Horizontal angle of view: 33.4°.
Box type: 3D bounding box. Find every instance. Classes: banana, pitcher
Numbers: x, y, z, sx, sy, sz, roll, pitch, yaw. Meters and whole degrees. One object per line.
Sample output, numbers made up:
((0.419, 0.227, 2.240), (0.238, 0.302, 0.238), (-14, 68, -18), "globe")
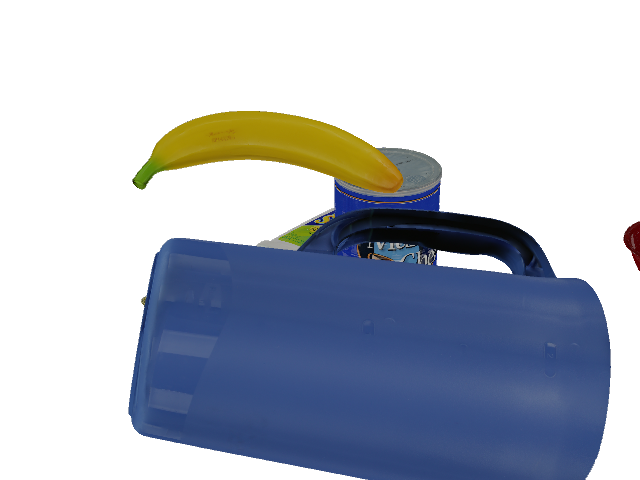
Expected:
((-0.038, -0.065, 0.797), (0.198, 0.069, 0.037), (0, -22, -1), "banana")
((0.024, 0.060, 0.591), (0.242, 0.145, 0.149), (10, 14, -6), "pitcher")

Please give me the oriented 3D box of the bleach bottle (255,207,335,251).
((0.038, -0.009, 1.265), (0.103, 0.068, 0.250), (23, 39, 32), "bleach bottle")

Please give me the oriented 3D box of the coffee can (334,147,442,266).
((0.064, -0.006, 1.034), (0.103, 0.140, 0.103), (-1, 27, 0), "coffee can")

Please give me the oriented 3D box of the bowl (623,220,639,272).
((0.408, 0.026, 1.150), (0.162, 0.055, 0.162), (-2, 24, 1), "bowl")

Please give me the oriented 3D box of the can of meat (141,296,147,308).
((-0.148, 0.103, 1.194), (0.101, 0.084, 0.058), (-10, 19, -36), "can of meat")
